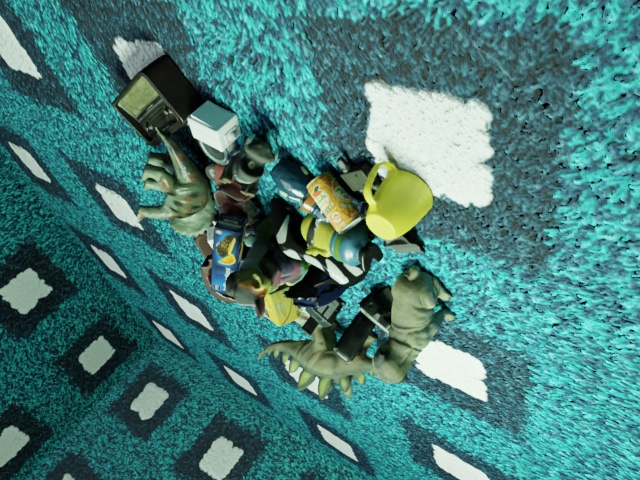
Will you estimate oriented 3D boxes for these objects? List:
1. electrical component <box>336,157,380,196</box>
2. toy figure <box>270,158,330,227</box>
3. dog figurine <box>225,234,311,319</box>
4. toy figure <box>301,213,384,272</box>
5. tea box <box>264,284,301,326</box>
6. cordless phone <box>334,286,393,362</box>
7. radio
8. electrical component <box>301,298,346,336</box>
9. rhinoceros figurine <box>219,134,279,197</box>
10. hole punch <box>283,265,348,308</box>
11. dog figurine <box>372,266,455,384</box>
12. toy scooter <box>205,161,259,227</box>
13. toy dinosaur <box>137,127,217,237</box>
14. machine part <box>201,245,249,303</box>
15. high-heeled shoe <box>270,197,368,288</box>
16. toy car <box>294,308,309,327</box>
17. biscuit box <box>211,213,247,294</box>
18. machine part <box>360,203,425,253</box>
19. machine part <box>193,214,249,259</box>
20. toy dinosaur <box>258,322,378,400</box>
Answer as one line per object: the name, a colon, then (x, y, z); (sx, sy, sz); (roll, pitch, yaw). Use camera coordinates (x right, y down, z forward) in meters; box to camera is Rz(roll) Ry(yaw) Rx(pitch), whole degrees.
electrical component: (0.070, -0.108, 0.918); (0.094, 0.021, 0.063); (47, 153, -22)
toy figure: (-0.027, -0.092, 1.030); (0.154, 0.058, 0.064); (44, 130, 0)
dog figurine: (-0.106, 0.079, 1.166); (0.192, 0.219, 0.108); (4, 115, -9)
toy figure: (0.040, -0.004, 1.052); (0.180, 0.082, 0.089); (25, 120, 44)
tea box: (-0.125, 0.162, 1.464); (0.170, 0.068, 0.098); (11, 120, 64)
cordless phone: (0.125, 0.204, 1.143); (0.146, 0.184, 0.088); (40, 149, 2)
radio: (-0.344, -0.284, 1.135); (0.131, 0.073, 0.230); (51, 152, -20)
electrical component: (0.001, 0.182, 1.343); (0.075, 0.119, 0.048); (45, 153, -3)
rhinoceros figurine: (-0.136, -0.146, 1.046); (0.073, 0.112, 0.190); (31, 169, -16)
hole punch: (-0.007, 0.115, 1.266); (0.092, 0.116, 0.142); (46, 154, -28)
dog figurine: (0.159, 0.163, 1.030); (0.121, 0.190, 0.172); (4, 134, 50)
toy scooter: (-0.183, -0.094, 1.218); (0.135, 0.075, 0.183); (20, 142, 35)
toy dinosaur: (-0.321, -0.119, 1.267); (0.192, 0.131, 0.405); (10, 158, -18)
machine part: (-0.214, 0.090, 1.369); (0.179, 0.056, 0.179); (6, 131, 7)
high-heeled shoe: (-0.002, -0.003, 1.142); (0.145, 0.086, 0.248); (-27, 95, 29)
toy car: (-0.042, 0.187, 1.477); (0.073, 0.056, 0.201); (38, 154, 6)
biscuit box: (-0.214, 0.037, 1.248); (0.063, 0.059, 0.202); (12, 129, 1)
machine part: (0.123, -0.018, 0.961); (0.138, 0.039, 0.084); (42, 161, -29)
machine part: (-0.243, 0.030, 1.468); (0.202, 0.087, 0.200); (8, 139, 49)
toy dinosaur: (0.002, 0.310, 1.426); (0.472, 0.198, 0.105); (7, 168, 46)
